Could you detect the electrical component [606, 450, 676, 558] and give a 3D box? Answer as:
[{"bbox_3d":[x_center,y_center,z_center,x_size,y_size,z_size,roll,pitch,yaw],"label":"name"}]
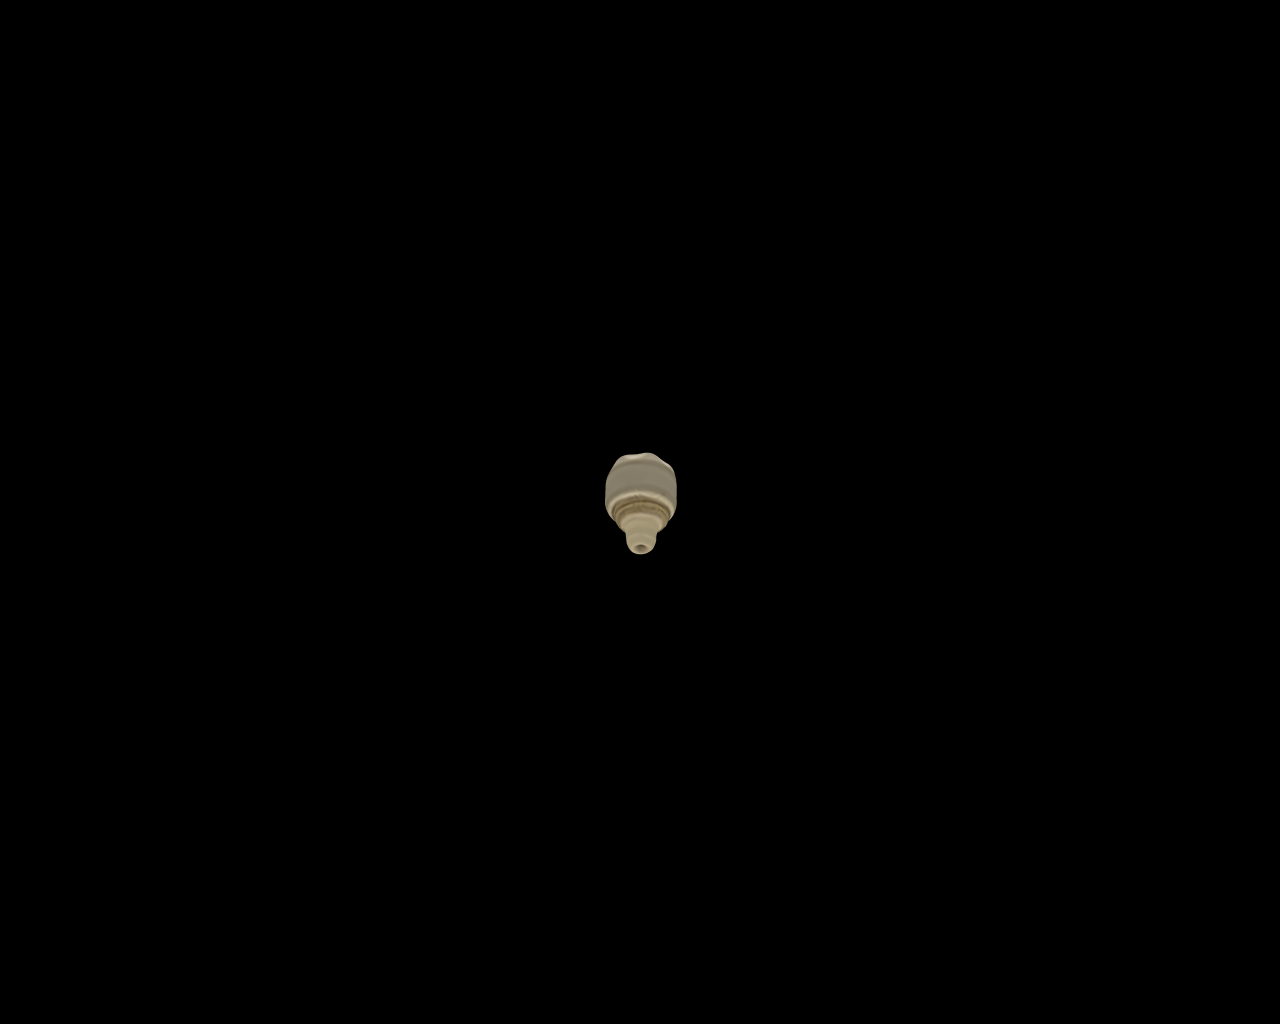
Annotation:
[{"bbox_3d":[0.001,-0.003,0.650,0.043,0.062,0.043,0,-35,0],"label":"electrical component"}]
